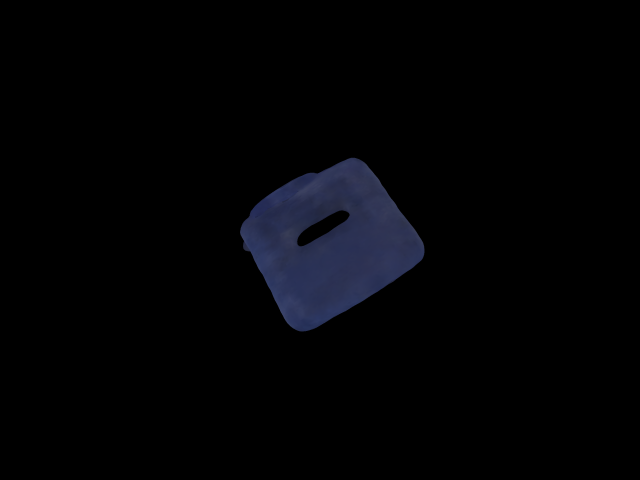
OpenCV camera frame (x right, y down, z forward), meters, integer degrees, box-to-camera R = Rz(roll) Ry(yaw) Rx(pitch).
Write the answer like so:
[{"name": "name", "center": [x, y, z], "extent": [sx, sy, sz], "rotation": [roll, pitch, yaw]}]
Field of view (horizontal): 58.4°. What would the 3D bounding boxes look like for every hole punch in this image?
[{"name": "hole punch", "center": [0.004, 0.001, 0.400], "extent": [0.108, 0.091, 0.101], "rotation": [-32, 86, -2]}]
